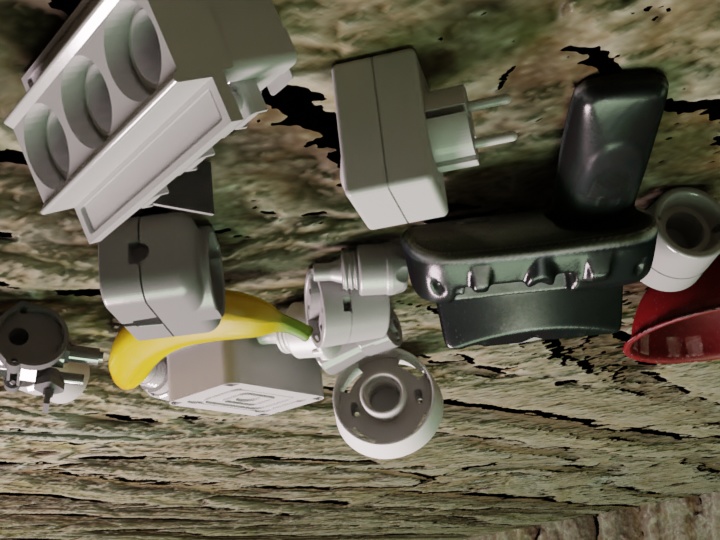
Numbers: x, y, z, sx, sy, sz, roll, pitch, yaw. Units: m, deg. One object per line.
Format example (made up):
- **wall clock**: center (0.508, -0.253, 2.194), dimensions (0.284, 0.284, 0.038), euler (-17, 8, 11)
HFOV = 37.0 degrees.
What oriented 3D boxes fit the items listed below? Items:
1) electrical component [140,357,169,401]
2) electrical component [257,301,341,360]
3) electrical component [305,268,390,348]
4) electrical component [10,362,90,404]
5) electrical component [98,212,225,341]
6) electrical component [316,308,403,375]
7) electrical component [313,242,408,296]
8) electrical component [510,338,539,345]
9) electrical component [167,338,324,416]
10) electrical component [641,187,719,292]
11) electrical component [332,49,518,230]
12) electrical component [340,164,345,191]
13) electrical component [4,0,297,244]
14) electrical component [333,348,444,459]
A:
- **electrical component**: center (-0.163, 0.085, 0.882), dimensions (0.040, 0.040, 0.078), euler (-15, 159, 24)
- **electrical component**: center (-0.046, 0.045, 0.802), dimensions (0.062, 0.048, 0.048), euler (-6, 162, 20)
- **electrical component**: center (-0.009, 0.024, 0.739), dimensions (0.047, 0.055, 0.055), euler (-5, 161, -16)
- **electrical component**: center (-0.240, 0.075, 0.821), dimensions (0.045, 0.045, 0.055), euler (-11, 160, 13)
- **electrical component**: center (-0.115, 0.005, 0.648), dimensions (0.059, 0.053, 0.095), euler (-7, 161, 1)
- **electrical component**: center (0.000, 0.052, 0.841), dimensions (0.065, 0.044, 0.044), euler (-21, 157, 22)
- **electrical component**: center (0.000, 0.000, 0.703), dimensions (0.061, 0.035, 0.035), euler (-3, 161, -3)
- **electrical component**: center (0.090, 0.014, 0.730), dimensions (0.062, 0.061, 0.096), euler (-12, 160, 15)
- **electrical component**: center (-0.091, 0.076, 0.853), dimensions (0.078, 0.057, 0.113), euler (-21, 156, 35)
- **electrical component**: center (0.201, -0.020, 0.682), dimensions (0.055, 0.055, 0.047), euler (-3, 157, -10)
- **electrical component**: center (0.032, -0.062, 0.489), dimensions (0.077, 0.065, 0.047), euler (-10, 160, 11)
- **electrical component**: center (0.010, -0.049, 0.556), dimensions (0.040, 0.040, 0.078), euler (-5, 161, -4)
- **electrical component**: center (-0.084, -0.071, 0.428), dimensions (0.063, 0.078, 0.121), euler (-19, 173, -42)
- **electrical component**: center (0.024, 0.118, 0.956), dimensions (0.099, 0.099, 0.064), euler (-8, 155, 5)
